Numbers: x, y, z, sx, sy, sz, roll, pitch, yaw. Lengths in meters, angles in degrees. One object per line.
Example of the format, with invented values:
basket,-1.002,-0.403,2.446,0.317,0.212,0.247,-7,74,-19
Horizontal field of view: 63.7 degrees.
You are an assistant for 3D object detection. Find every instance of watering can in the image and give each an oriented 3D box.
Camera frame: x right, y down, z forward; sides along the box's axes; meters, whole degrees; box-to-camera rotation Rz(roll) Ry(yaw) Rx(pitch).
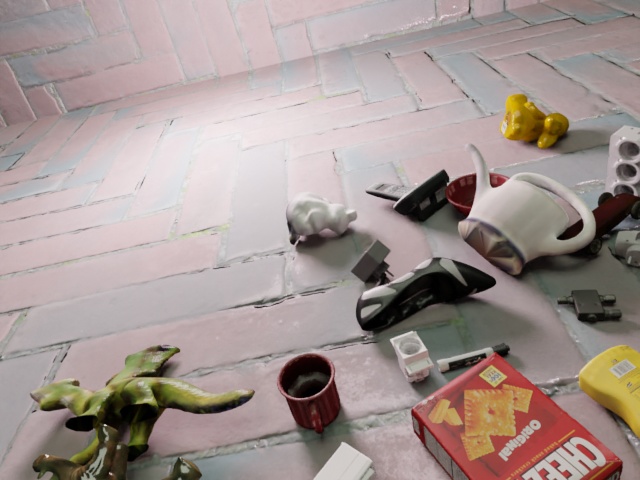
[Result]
watering can,0.374,-0.067,1.056,0.226,0.102,0.353,-38,50,-12

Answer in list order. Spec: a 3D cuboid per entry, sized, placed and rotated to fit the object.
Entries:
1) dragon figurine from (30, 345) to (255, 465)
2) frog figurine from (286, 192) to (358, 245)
dragon figurine,-0.310,0.253,0.902,0.410,0.120,0.247,-13,25,-1
frog figurine,0.004,-0.062,1.229,0.158,0.122,0.139,-12,12,25
